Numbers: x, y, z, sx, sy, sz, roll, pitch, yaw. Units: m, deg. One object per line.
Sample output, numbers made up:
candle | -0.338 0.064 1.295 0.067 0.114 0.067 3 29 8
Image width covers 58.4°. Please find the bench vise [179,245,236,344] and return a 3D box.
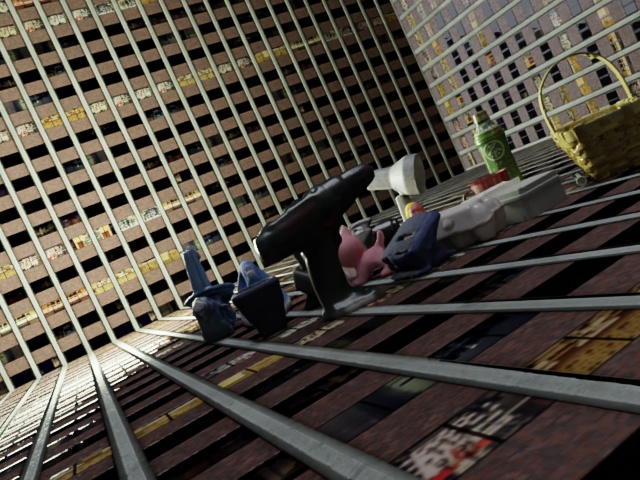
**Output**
bench vise | -0.253 0.111 1.305 0.122 0.220 0.207 -25 3 -17

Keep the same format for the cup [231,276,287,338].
cup | -0.105 0.125 1.031 0.092 0.095 0.117 -26 3 -26

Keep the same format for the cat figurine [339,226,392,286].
cat figurine | 0.078 0.025 1.124 0.127 0.118 0.067 -23 3 24

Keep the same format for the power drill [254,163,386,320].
power drill | 0.021 0.010 0.925 0.230 0.208 0.075 -25 3 -9

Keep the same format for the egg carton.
egg carton | 0.255 -0.026 1.032 0.150 0.069 0.107 -22 4 40

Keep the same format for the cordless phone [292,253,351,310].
cordless phone | -0.016 0.030 1.135 0.094 0.185 0.148 -24 3 12

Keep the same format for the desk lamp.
desk lamp | 0.234 -0.128 1.693 0.202 0.213 0.118 -23 3 28

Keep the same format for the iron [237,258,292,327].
iron | -0.138 0.104 1.254 0.119 0.141 0.258 -25 3 -10

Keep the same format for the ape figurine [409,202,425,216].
ape figurine | 0.232 -0.042 1.321 0.077 0.092 0.076 -22 4 38

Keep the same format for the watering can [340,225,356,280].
watering can | 0.010 0.005 1.286 0.172 0.194 0.101 -23 3 30

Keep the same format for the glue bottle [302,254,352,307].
glue bottle | -0.001 0.036 0.997 0.037 0.173 0.078 -27 4 -36

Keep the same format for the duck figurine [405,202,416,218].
duck figurine | 0.254 -0.058 1.515 0.077 0.086 0.104 -25 3 -6

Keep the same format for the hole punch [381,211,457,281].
hole punch | 0.160 0.009 0.972 0.101 0.091 0.108 -26 3 -30

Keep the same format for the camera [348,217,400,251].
camera | 0.140 -0.011 1.465 0.136 0.101 0.143 -24 3 11
